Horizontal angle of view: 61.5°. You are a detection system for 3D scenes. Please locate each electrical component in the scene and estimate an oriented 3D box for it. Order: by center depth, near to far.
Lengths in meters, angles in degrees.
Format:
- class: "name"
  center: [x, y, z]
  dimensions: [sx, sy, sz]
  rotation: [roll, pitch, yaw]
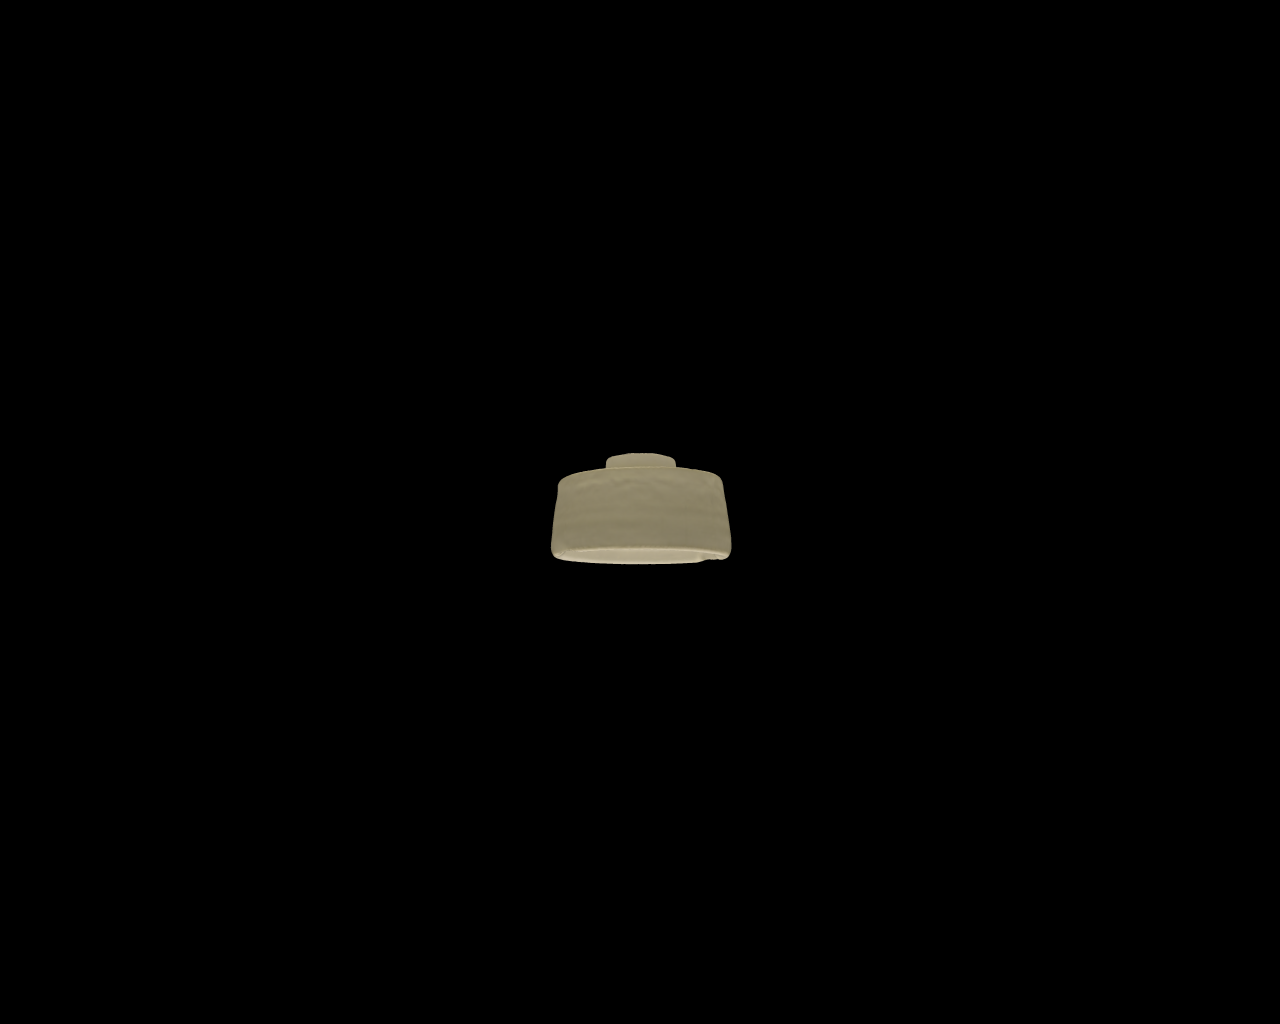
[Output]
- class: "electrical component"
  center: [0.001, -0.003, 0.650]
  dimensions: [0.108, 0.060, 0.108]
  rotation: [0, -7, 0]
